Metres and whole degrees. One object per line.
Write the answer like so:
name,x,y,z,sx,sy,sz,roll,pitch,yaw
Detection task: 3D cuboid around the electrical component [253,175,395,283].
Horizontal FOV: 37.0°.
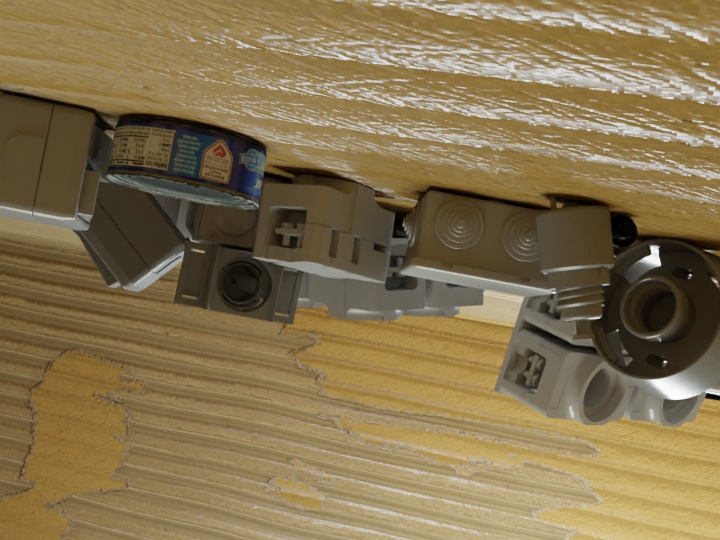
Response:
electrical component,-0.021,-0.027,0.691,0.050,0.055,0.089,5,174,32

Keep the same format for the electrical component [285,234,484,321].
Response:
electrical component,0.000,0.000,0.849,0.105,0.060,0.186,-2,-175,-34

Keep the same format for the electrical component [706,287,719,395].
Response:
electrical component,0.286,0.049,0.761,0.062,0.089,0.150,8,176,28

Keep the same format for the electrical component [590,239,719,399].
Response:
electrical component,0.195,0.030,0.680,0.099,0.099,0.064,7,169,42

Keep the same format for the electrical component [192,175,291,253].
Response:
electrical component,-0.075,-0.038,0.738,0.080,0.051,0.080,10,177,1

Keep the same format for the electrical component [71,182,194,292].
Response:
electrical component,-0.168,-0.035,0.745,0.096,0.061,0.062,52,176,0

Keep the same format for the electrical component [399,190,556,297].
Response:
electrical component,0.075,-0.016,0.672,0.100,0.048,0.100,10,177,-2

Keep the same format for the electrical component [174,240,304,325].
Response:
electrical component,-0.083,0.009,0.722,0.081,0.042,0.064,12,177,-18

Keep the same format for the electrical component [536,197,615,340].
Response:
electrical component,0.119,-0.001,0.589,0.040,0.078,0.040,-4,176,0

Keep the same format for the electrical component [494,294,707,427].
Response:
electrical component,0.200,0.057,0.808,0.186,0.105,0.060,8,-167,-40

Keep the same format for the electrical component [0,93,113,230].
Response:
electrical component,-0.176,-0.058,0.616,0.061,0.061,0.096,11,177,-8

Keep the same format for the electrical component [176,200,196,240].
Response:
electrical component,-0.094,-0.037,0.826,0.066,0.047,0.077,9,177,16

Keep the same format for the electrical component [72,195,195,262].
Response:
electrical component,-0.176,-0.043,0.845,0.099,0.064,0.099,10,177,1
